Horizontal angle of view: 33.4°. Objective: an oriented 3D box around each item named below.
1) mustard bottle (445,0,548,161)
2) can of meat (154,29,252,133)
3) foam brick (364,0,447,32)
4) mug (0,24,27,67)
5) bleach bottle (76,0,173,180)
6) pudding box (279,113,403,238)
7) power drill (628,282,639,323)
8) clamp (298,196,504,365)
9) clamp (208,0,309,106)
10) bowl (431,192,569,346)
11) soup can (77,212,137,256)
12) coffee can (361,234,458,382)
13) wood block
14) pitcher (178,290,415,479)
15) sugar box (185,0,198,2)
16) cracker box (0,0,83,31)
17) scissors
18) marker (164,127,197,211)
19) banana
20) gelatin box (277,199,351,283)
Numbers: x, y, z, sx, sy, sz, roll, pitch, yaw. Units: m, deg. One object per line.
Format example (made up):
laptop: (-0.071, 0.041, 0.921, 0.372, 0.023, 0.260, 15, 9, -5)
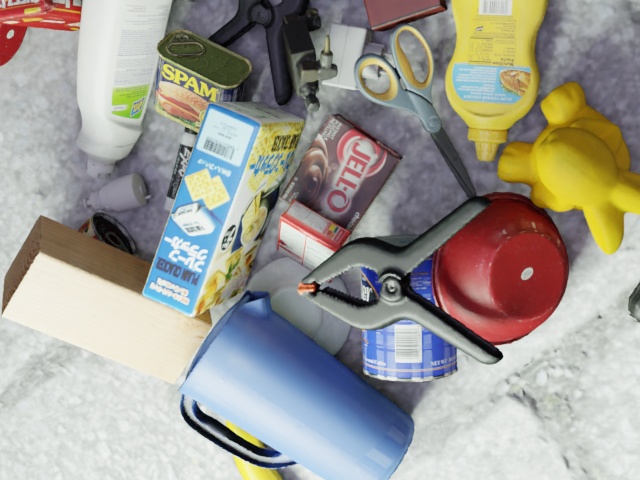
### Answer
mustard bottle: (0.179, -0.177, 1.098, 0.096, 0.058, 0.192, 6, 99, 16)
can of meat: (-0.131, -0.168, 1.164, 0.102, 0.057, 0.084, 27, 138, 10)
foam brick: (0.088, -0.255, 1.116, 0.078, 0.053, 0.051, -16, 93, 15)
mug: (-0.393, -0.242, 1.231, 0.081, 0.093, 0.117, 27, 133, 4)
bleach bottle: (-0.227, -0.184, 1.170, 0.068, 0.102, 0.251, 32, 118, 31)
pudding box: (0.023, -0.068, 1.164, 0.090, 0.039, 0.113, 34, 105, 7)
power drill: (0.428, 0.048, 1.064, 0.188, 0.057, 0.184, 36, 105, 7)
clamp: (0.082, 0.053, 1.057, 0.210, 0.036, 0.164, -10, 95, 22)
clamp: (-0.070, -0.243, 1.165, 0.120, 0.039, 0.171, 17, 104, 7)
bowl: (0.196, 0.033, 1.082, 0.161, 0.055, 0.162, -3, 97, -22)
soup can: (-0.272, 0.026, 1.240, 0.102, 0.068, 0.068, -40, 87, 16)
coffee can: (0.094, 0.069, 1.132, 0.103, 0.102, 0.140, 0, 98, 15)
wood block: (-0.233, 0.066, 1.173, 0.205, 0.090, 0.091, 26, 109, -24)
pitcher: (-0.028, 0.181, 1.160, 0.243, 0.149, 0.145, 35, 67, -2)
sugar box: (-0.150, -0.359, 1.167, 0.093, 0.048, 0.176, -30, 93, 17)
cracker box: (-0.292, -0.339, 1.145, 0.072, 0.164, 0.214, -5, 96, 17)
scissors: (0.098, -0.125, 1.123, 0.096, 0.016, 0.202, -17, 102, -7)
marker: (-0.155, -0.091, 1.219, 0.020, 0.020, 0.121, 18, 101, 12)
banana: (-0.071, 0.234, 1.235, 0.069, 0.037, 0.198, -24, 93, -3)
gelatin box: (-0.008, 0.001, 1.160, 0.073, 0.089, 0.030, 31, 66, 10)
